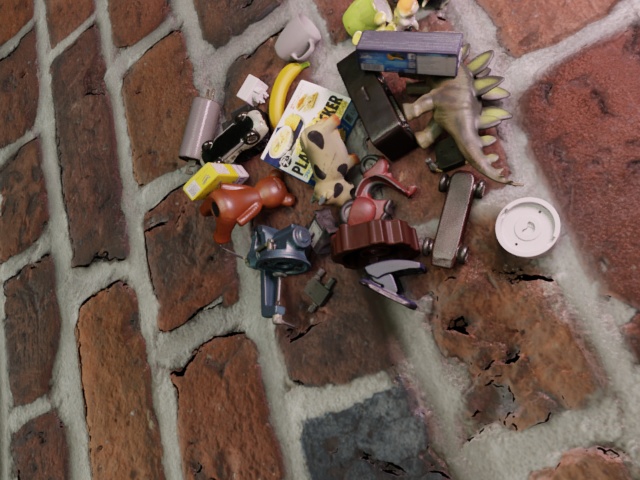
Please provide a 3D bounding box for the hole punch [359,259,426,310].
[{"bbox_3d":[0.145,0.074,1.050,0.116,0.142,0.092,22,91,19],"label":"hole punch"}]

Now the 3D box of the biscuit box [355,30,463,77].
[{"bbox_3d":[0.173,-0.365,1.049,0.203,0.059,0.063,11,62,19],"label":"biscuit box"}]

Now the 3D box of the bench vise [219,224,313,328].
[{"bbox_3d":[-0.106,0.073,1.191,0.224,0.128,0.240,-17,62,36],"label":"bench vise"}]

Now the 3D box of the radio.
[{"bbox_3d":[0.124,-0.286,1.149,0.073,0.131,0.230,-29,64,21],"label":"radio"}]

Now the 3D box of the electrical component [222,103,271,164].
[{"bbox_3d":[-0.187,-0.277,1.373,0.115,0.058,0.134,-22,68,22],"label":"electrical component"}]

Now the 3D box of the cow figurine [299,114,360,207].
[{"bbox_3d":[0.017,-0.157,1.164,0.127,0.194,0.086,-32,21,-13],"label":"cow figurine"}]

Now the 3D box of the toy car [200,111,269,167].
[{"bbox_3d":[-0.215,-0.237,1.314,0.202,0.056,0.073,-35,70,21],"label":"toy car"}]

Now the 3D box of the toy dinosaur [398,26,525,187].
[{"bbox_3d":[0.267,-0.269,1.055,0.199,0.105,0.471,-21,57,22],"label":"toy dinosaur"}]

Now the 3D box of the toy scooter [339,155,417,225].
[{"bbox_3d":[0.126,-0.085,1.133,0.135,0.075,0.183,21,88,24],"label":"toy scooter"}]

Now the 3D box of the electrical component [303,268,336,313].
[{"bbox_3d":[-0.006,0.113,1.188,0.063,0.021,0.094,38,99,32],"label":"electrical component"}]

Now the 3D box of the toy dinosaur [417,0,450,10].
[{"bbox_3d":[0.217,-0.666,1.207,0.192,0.131,0.405,-36,56,17],"label":"toy dinosaur"}]

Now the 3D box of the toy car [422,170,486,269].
[{"bbox_3d":[0.262,-0.040,1.052,0.089,0.053,0.202,12,80,22],"label":"toy car"}]

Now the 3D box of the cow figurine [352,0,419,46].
[{"bbox_3d":[0.159,-0.458,1.184,0.167,0.098,0.068,-32,73,33],"label":"cow figurine"}]

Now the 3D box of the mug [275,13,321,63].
[{"bbox_3d":[-0.056,-0.488,1.343,0.107,0.080,0.109,-35,67,31],"label":"mug"}]

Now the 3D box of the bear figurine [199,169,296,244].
[{"bbox_3d":[-0.168,-0.087,1.272,0.120,0.196,0.132,58,143,15],"label":"bear figurine"}]

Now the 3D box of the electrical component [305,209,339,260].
[{"bbox_3d":[-0.002,-0.004,1.195,0.075,0.048,0.119,53,135,31],"label":"electrical component"}]

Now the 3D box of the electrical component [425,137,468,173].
[{"bbox_3d":[0.265,-0.173,1.088,0.102,0.045,0.078,-14,72,27],"label":"electrical component"}]

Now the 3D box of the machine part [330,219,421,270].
[{"bbox_3d":[0.109,0.010,1.063,0.179,0.179,0.056,-14,68,27],"label":"machine part"}]

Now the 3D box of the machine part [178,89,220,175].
[{"bbox_3d":[-0.324,-0.292,1.445,0.079,0.079,0.243,10,84,32],"label":"machine part"}]
